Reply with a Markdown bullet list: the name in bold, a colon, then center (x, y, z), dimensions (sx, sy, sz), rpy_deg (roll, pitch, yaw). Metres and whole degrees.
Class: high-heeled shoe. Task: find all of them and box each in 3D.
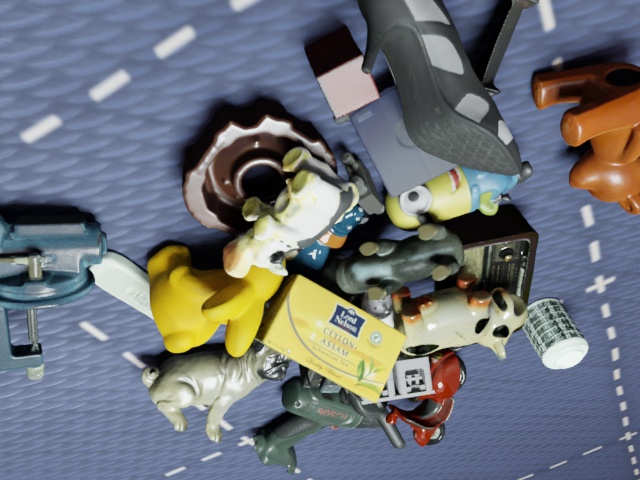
- **high-heeled shoe**: center (0.132, -0.175, 0.547), dimensions (0.248, 0.145, 0.086), rpy_deg (29, 159, -28)

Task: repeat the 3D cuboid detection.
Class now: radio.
- **radio**: center (0.247, 0.060, 0.817), dimensions (0.131, 0.073, 0.229), rpy_deg (-13, 133, -3)

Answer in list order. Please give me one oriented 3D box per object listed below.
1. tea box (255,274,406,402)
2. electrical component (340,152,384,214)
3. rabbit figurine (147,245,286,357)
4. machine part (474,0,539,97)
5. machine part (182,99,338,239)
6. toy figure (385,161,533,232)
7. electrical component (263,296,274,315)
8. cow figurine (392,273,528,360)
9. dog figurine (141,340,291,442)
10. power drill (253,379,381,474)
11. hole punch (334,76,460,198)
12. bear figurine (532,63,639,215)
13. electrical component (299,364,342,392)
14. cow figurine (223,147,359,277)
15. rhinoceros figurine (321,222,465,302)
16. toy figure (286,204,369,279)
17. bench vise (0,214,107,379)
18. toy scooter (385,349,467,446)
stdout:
- **tea box**: center (0.013, 0.125, 0.691), dimensions (0.169, 0.068, 0.098), rpy_deg (29, 77, -13)
- **electrical component**: center (0.054, -0.067, 0.665), dimensions (0.021, 0.063, 0.094), rpy_deg (-27, 149, 16)
- **rabbit figurine**: center (-0.122, 0.060, 0.674), dimensions (0.173, 0.162, 0.121), rpy_deg (-25, 120, 3)
- **machine part**: center (0.188, -0.198, 0.587), dimensions (0.039, 0.084, 0.138), rpy_deg (20, 117, 2)
- **machine part**: center (-0.071, -0.077, 0.632), dimensions (0.179, 0.056, 0.179), rpy_deg (-8, 131, -9)
- **toy figure**: center (0.173, -0.064, 0.688), dimensions (0.180, 0.082, 0.089), rpy_deg (-17, 130, -2)
- **electrical component**: center (-0.067, 0.099, 0.794), dimensions (0.078, 0.045, 0.102), rpy_deg (-35, 138, -21)
- **cow figurine**: center (0.198, 0.114, 0.748), dimensions (0.195, 0.086, 0.127), rpy_deg (-10, 125, -9)
- **dog figurine**: center (-0.153, 0.190, 0.827), dimensions (0.190, 0.121, 0.172), rpy_deg (-49, 129, 8)
- **power drill**: center (-0.006, 0.351, 1.001), dimensions (0.207, 0.086, 0.232), rpy_deg (-39, 127, 24)
- **hole punch**: center (0.101, -0.124, 0.615), dimensions (0.142, 0.092, 0.115), rpy_deg (-26, 128, 12)
- **bear figurine**: center (0.341, -0.115, 0.666), dimensions (0.132, 0.120, 0.195), rpy_deg (-15, 137, 3)
- **electrical component**: center (0.007, 0.155, 0.798), dimensions (0.058, 0.134, 0.114), rpy_deg (4, 131, -17)
- **cow figurine**: center (-0.036, -0.016, 0.614), dimensions (0.098, 0.068, 0.167), rpy_deg (24, 119, -39)
- **rhinoceros figurine**: center (0.087, 0.030, 0.691), dimensions (0.190, 0.112, 0.073), rpy_deg (-19, 90, 21)
- **toy figure**: center (-0.002, -0.001, 0.706), dimensions (0.058, 0.064, 0.154), rpy_deg (45, 118, 5)
- **bench vise**: center (-0.363, 0.060, 0.619), dimensions (0.223, 0.129, 0.240), rpy_deg (-8, 115, -33)
- **toy scooter**: center (0.182, 0.278, 0.951), dimensions (0.135, 0.075, 0.183), rpy_deg (12, 96, -31)
